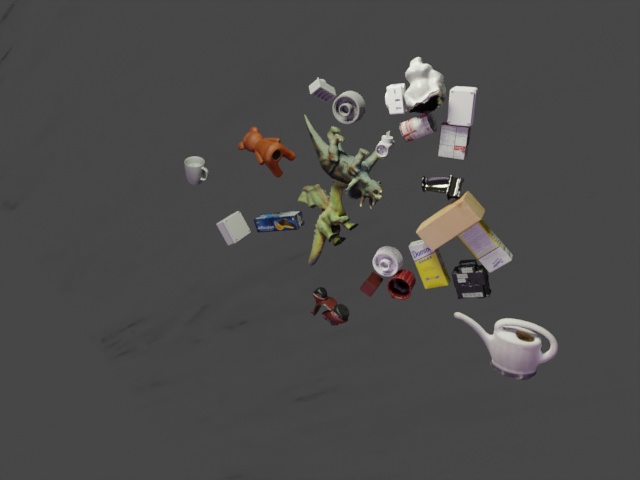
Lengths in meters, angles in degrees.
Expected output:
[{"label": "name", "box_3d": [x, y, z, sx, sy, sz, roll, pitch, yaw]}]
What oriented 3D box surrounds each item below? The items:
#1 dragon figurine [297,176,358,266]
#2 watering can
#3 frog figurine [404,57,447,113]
[{"label": "dragon figurine", "box_3d": [0.006, -0.099, 1.958, 0.403, 0.123, 0.245, -46, 70, 34]}, {"label": "watering can", "box_3d": [0.641, 0.365, 1.803, 0.348, 0.106, 0.220, 10, 117, 24]}, {"label": "frog figurine", "box_3d": [0.319, -0.481, 1.607, 0.135, 0.122, 0.162, -41, 54, 44]}]
